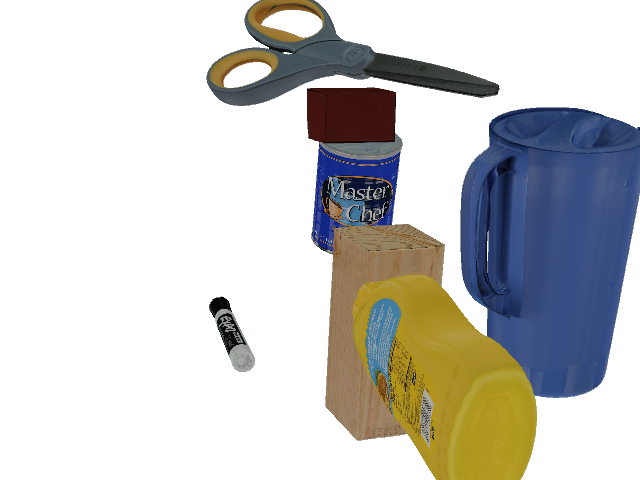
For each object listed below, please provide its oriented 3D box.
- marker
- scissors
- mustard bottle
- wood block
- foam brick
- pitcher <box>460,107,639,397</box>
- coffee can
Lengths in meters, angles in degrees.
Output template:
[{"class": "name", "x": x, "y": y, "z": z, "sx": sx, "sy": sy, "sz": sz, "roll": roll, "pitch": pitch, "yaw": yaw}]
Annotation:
[{"class": "marker", "x": -0.077, "y": 0.078, "z": 0.913, "sx": 0.020, "sy": 0.020, "sz": 0.121, "roll": 0, "pitch": 19, "yaw": -16}, {"class": "scissors", "x": 0.004, "y": -0.094, "z": 0.616, "sx": 0.202, "sy": 0.096, "sz": 0.016, "roll": 40, "pitch": -12, "yaw": 45}, {"class": "mustard bottle", "x": 0.065, "y": 0.076, "z": 0.677, "sx": 0.058, "sy": 0.096, "sz": 0.192, "roll": -9, "pitch": 27, "yaw": -18}, {"class": "wood block", "x": 0.066, "y": 0.094, "z": 1.129, "sx": 0.090, "sy": 0.206, "sz": 0.091, "roll": -3, "pitch": 17, "yaw": -21}, {"class": "foam brick", "x": 0.031, "y": -0.125, "z": 1.067, "sx": 0.078, "sy": 0.051, "sz": 0.053, "roll": -3, "pitch": 14, "yaw": -20}, {"class": "pitcher", "x": 0.199, "y": 0.013, "z": 0.934, "sx": 0.149, "sy": 0.243, "sz": 0.145, "roll": 5, "pitch": 23, "yaw": 11}, {"class": "coffee can", "x": 0.044, "y": -0.063, "z": 1.334, "sx": 0.103, "sy": 0.140, "sz": 0.103, "roll": 4, "pitch": 28, "yaw": -2}]
